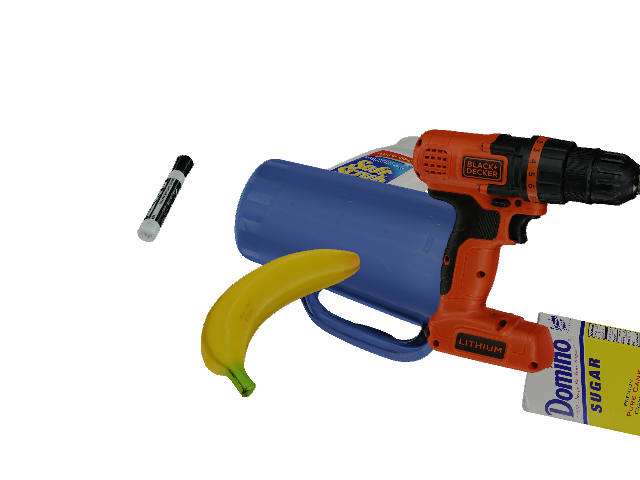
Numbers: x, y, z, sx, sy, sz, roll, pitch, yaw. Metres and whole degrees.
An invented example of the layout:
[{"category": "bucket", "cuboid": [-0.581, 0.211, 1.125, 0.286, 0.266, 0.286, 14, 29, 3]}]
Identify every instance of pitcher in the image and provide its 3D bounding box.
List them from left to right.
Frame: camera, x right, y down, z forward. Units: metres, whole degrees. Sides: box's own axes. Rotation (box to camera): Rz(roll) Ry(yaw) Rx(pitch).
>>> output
[{"category": "pitcher", "cuboid": [0.038, 0.009, 1.046, 0.243, 0.145, 0.149, 17, 22, 20]}]

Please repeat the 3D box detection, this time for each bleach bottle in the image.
[{"category": "bleach bottle", "cuboid": [0.056, -0.064, 1.240, 0.103, 0.068, 0.250, 26, 43, 33]}]

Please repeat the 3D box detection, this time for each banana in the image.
[{"category": "banana", "cuboid": [-0.038, 0.051, 0.820, 0.070, 0.037, 0.197, 32, 40, 9]}]

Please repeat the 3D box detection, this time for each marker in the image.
[{"category": "marker", "cuboid": [-0.157, -0.046, 1.092, 0.020, 0.020, 0.121, 0, 43, 20]}]

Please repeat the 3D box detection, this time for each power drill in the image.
[{"category": "power drill", "cuboid": [0.159, 0.007, 0.861, 0.185, 0.188, 0.057, 11, 16, 29]}]

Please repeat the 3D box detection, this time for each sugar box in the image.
[{"category": "sugar box", "cuboid": [0.284, 0.132, 1.005, 0.176, 0.093, 0.048, 9, 22, 11]}]
